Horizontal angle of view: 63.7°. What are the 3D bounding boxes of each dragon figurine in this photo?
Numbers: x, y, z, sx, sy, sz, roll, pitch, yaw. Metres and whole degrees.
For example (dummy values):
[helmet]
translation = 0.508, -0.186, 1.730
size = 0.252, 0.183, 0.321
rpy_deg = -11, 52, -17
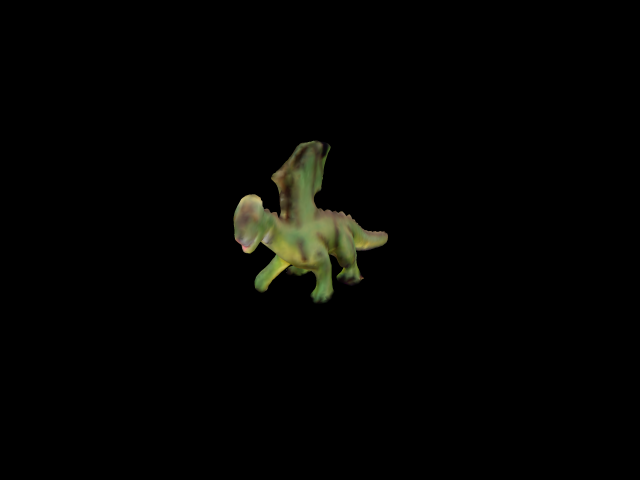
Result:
[dragon figurine]
translation = 0.003, -0.043, 0.850
size = 0.123, 0.239, 0.415
rpy_deg = 14, 26, 33
